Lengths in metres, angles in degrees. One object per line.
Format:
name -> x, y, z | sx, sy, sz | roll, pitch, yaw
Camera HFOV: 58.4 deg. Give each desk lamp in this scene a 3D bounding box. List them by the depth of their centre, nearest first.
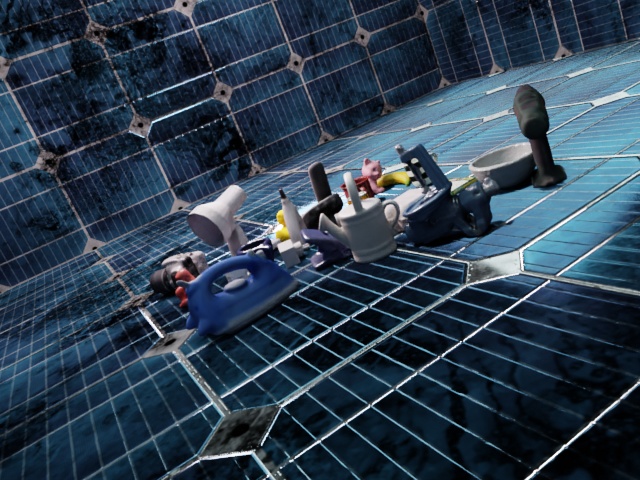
desk lamp -> -0.241, -0.031, 1.590 | 0.117, 0.214, 0.204 | -7, 22, 43

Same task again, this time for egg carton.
egg carton -> 0.221, -0.074, 1.366 | 0.151, 0.069, 0.107 | -33, 19, -33

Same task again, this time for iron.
iron -> -0.172, 0.095, 1.208 | 0.259, 0.141, 0.118 | -31, 18, -27

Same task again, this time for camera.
camera -> -0.404, 0.092, 1.615 | 0.136, 0.101, 0.143 | -16, 17, 22

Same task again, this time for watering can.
watering can -> 0.083, -0.052, 1.249 | 0.173, 0.194, 0.100 | -26, 16, -12

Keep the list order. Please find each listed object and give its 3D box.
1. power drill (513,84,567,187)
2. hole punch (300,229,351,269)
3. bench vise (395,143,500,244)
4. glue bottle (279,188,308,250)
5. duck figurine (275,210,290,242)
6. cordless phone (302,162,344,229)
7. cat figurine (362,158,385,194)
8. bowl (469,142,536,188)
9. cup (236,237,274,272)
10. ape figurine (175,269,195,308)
power drill -> 0.484, -0.234, 1.280 | 0.075, 0.209, 0.230 | -16, 17, 21
hole punch -> 0.012, 0.005, 1.350 | 0.101, 0.091, 0.108 | -23, 16, -3
bench vise -> 0.249, -0.110, 1.167 | 0.207, 0.220, 0.121 | -18, 16, 15
glue bottle -> -0.073, -0.059, 1.526 | 0.037, 0.173, 0.078 | -18, 16, 16
duck figurine -> -0.101, -0.046, 1.687 | 0.077, 0.086, 0.105 | -10, 19, 36
cordless phone -> -0.014, -0.116, 1.615 | 0.093, 0.185, 0.148 | -5, 23, 47
cat figurine -> 0.147, -0.197, 1.792 | 0.128, 0.118, 0.067 | -25, 16, -9
bowl -> 0.446, -0.169, 1.367 | 0.167, 0.075, 0.167 | -21, 16, 6
cup -> -0.137, 0.052, 1.391 | 0.092, 0.095, 0.117 | -34, 19, -35
ape figurine -> -0.336, 0.117, 1.451 | 0.076, 0.092, 0.077 | -29, 17, -23
